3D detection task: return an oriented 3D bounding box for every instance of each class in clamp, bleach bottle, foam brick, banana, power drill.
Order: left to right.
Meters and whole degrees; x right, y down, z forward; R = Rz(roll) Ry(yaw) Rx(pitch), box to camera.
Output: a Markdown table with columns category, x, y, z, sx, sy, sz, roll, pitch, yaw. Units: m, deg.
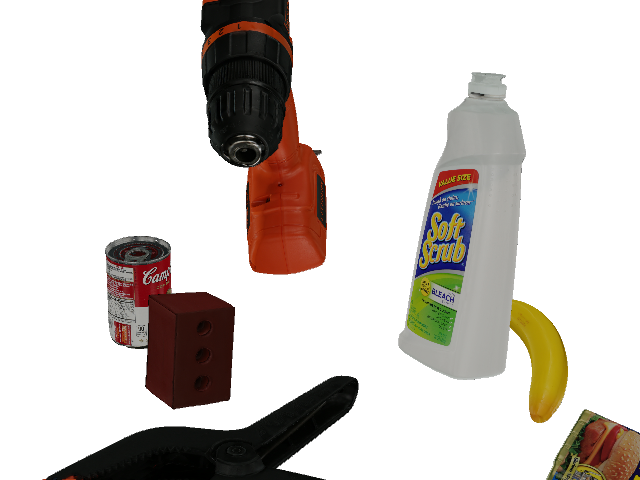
| category | x | y | z | sx | sy | sz | roll | pitch | yaw |
| --- | --- | --- | --- | --- | --- | --- | --- | --- | --- |
| foam brick | -0.102 | 0.084 | 0.832 | 0.052 | 0.078 | 0.051 | -4 | 13 | -33 |
| clamp | -0.043 | 0.123 | 0.576 | 0.209 | 0.036 | 0.165 | -1 | 20 | -13 |
| power drill | -0.033 | -0.066 | 0.666 | 0.057 | 0.184 | 0.187 | -4 | -43 | 4 |
| bleach bottle | 0.124 | -0.016 | 0.903 | 0.068 | 0.251 | 0.103 | -4 | 15 | -30 |
| banana | 0.226 | 0.119 | 1.139 | 0.069 | 0.037 | 0.198 | -25 | 34 | 3 |

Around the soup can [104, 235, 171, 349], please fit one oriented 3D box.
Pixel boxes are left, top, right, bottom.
| category | x | y | z | sx | sy | sz | roll | pitch | yaw |
| --- | --- | --- | --- | --- | --- | --- | --- | --- | --- |
| soup can | -0.191 | 0.055 | 1.127 | 0.068 | 0.102 | 0.068 | 2 | 23 | -1 |

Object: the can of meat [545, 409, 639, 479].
| category | x | y | z | sx | sy | sz | roll | pitch | yaw |
| --- | --- | --- | --- | --- | --- | --- | --- | --- | --- |
| can of meat | 0.215 | 0.180 | 0.783 | 0.084 | 0.057 | 0.101 | 23 | 39 | 23 |
